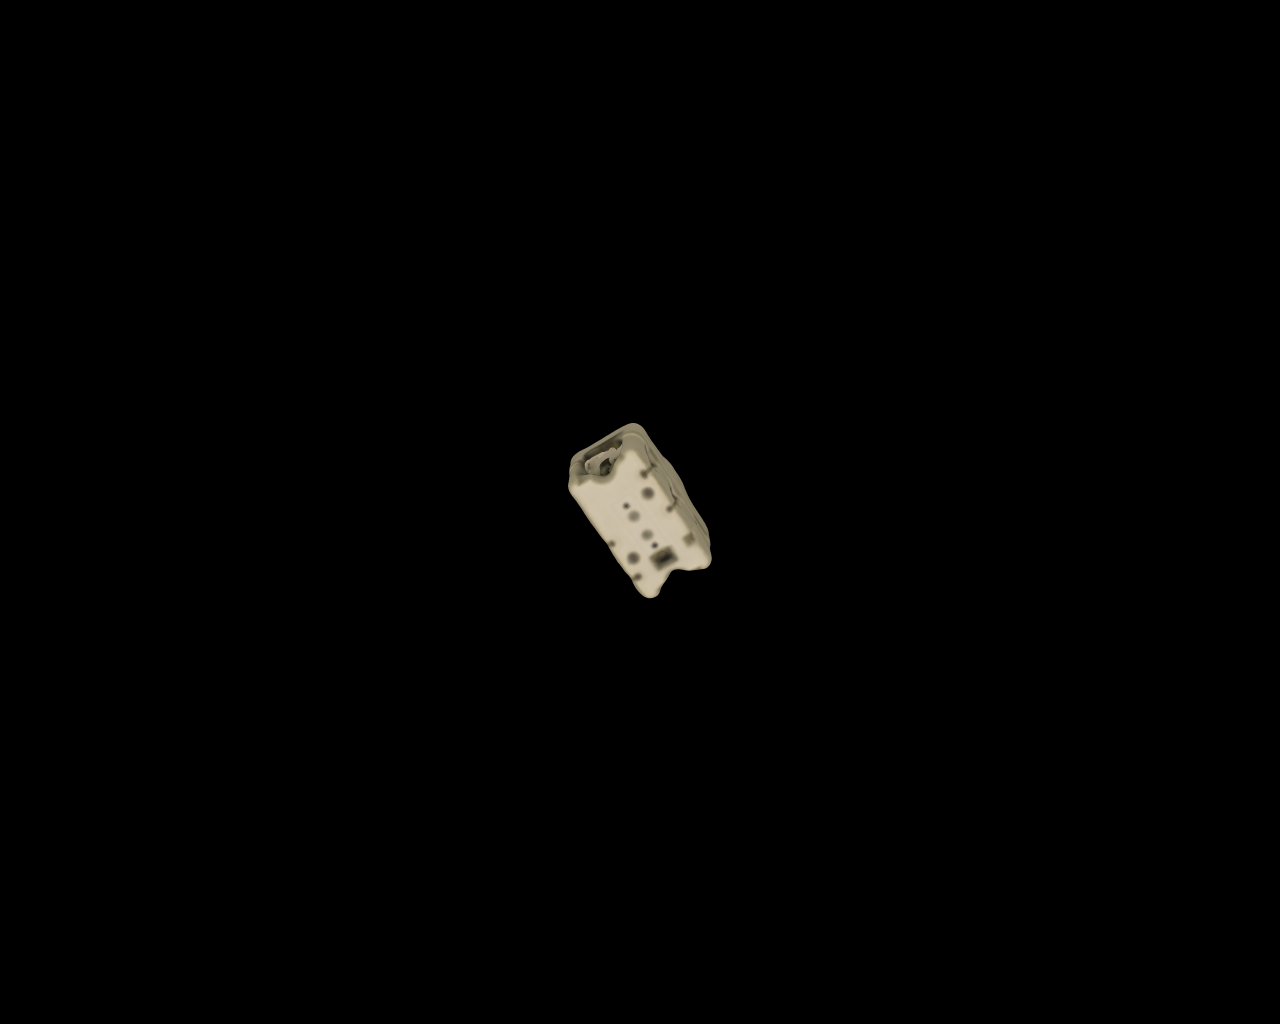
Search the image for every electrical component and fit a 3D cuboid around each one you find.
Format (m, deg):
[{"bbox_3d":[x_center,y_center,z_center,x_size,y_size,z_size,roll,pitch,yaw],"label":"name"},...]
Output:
[{"bbox_3d":[0.001,-0.003,0.650,0.050,0.089,0.056,-30,20,12],"label":"electrical component"}]
